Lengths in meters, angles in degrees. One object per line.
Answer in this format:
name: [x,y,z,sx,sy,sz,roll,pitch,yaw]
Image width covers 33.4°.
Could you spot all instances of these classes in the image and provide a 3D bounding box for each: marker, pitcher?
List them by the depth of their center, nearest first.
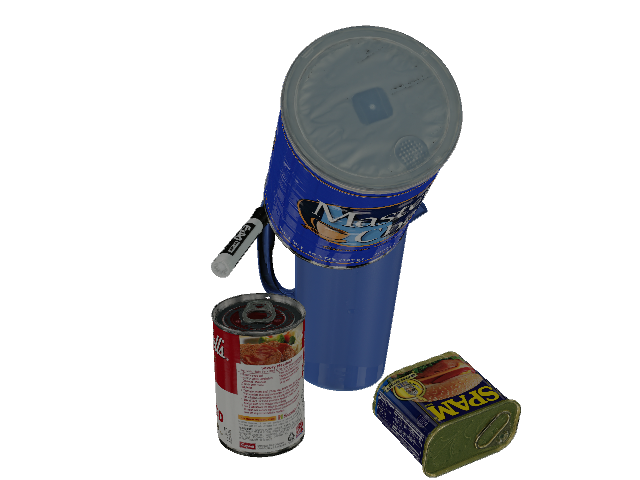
marker: [-0.073,-0.001,1.020,0.020,0.020,0.121,0,26,20]
pitcher: [0.019,0.045,1.228,0.144,0.243,0.149,-17,31,-41]

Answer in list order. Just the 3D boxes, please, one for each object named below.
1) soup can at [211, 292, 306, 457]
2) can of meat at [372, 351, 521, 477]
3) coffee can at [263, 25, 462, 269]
soup can: [-0.044,0.098,0.783,0.068,0.102,0.068,0,21,0]
can of meat: [0.108,0.148,0.932,0.101,0.057,0.084,-15,36,-28]
coffee can: [0.021,-0.052,0.657,0.102,0.103,0.140,0,-20,-7]
